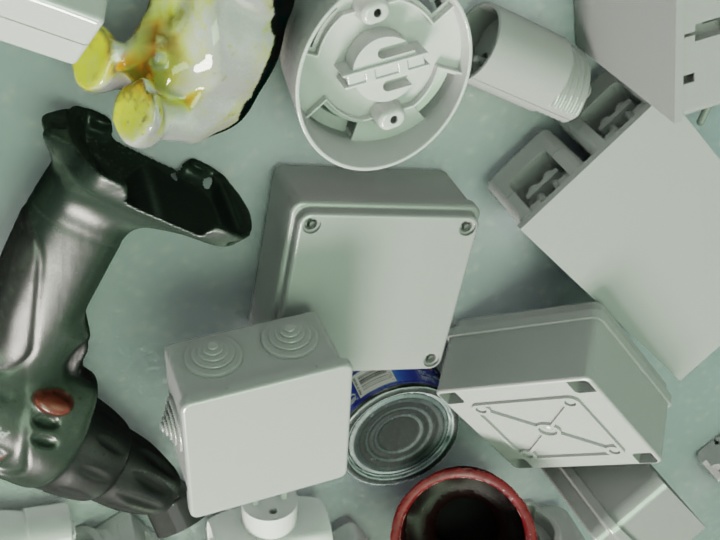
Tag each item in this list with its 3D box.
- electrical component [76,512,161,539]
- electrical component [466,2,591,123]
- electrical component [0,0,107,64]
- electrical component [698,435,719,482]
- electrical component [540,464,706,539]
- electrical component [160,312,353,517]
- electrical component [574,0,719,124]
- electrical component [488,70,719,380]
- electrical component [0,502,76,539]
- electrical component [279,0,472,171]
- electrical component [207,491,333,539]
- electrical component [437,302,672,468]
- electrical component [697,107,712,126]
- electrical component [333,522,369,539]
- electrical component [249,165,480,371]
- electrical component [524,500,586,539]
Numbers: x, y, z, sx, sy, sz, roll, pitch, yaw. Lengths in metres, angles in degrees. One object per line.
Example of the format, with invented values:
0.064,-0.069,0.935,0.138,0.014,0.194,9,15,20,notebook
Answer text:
-0.170,0.201,0.684,0.089,0.050,0.055,-32,127,2,electrical component
0.093,-0.109,0.580,0.081,0.043,0.043,16,115,-30,electrical component
-0.141,-0.130,0.466,0.047,0.083,0.076,15,154,-28,electrical component
0.318,0.143,0.829,0.089,0.050,0.056,-40,126,9,electrical component
0.171,0.145,0.735,0.057,0.113,0.078,-42,126,6,electrical component
-0.055,0.074,0.567,0.100,0.048,0.099,-12,132,-18,electrical component
0.151,-0.182,0.515,0.060,0.105,0.186,-18,127,-9,electrical component
0.175,-0.027,0.656,0.105,0.060,0.186,-44,126,11,electrical component
-0.206,0.162,0.651,0.065,0.044,0.044,-3,123,-24,electrical component
0.008,-0.105,0.538,0.099,0.064,0.099,-10,125,-14,electrical component
-0.059,0.165,0.705,0.077,0.044,0.079,-8,124,-16,electrical component
0.122,0.076,0.675,0.109,0.056,0.109,-11,139,37,electrical component
0.219,-0.116,0.621,0.083,0.047,0.075,6,120,-24,electrical component
-0.027,0.224,0.749,0.089,0.055,0.050,-32,127,2,electrical component
0.000,0.000,0.610,0.109,0.056,0.108,0,122,-21,electrical component
0.117,0.213,0.797,0.095,0.053,0.059,-8,125,-16,electrical component
